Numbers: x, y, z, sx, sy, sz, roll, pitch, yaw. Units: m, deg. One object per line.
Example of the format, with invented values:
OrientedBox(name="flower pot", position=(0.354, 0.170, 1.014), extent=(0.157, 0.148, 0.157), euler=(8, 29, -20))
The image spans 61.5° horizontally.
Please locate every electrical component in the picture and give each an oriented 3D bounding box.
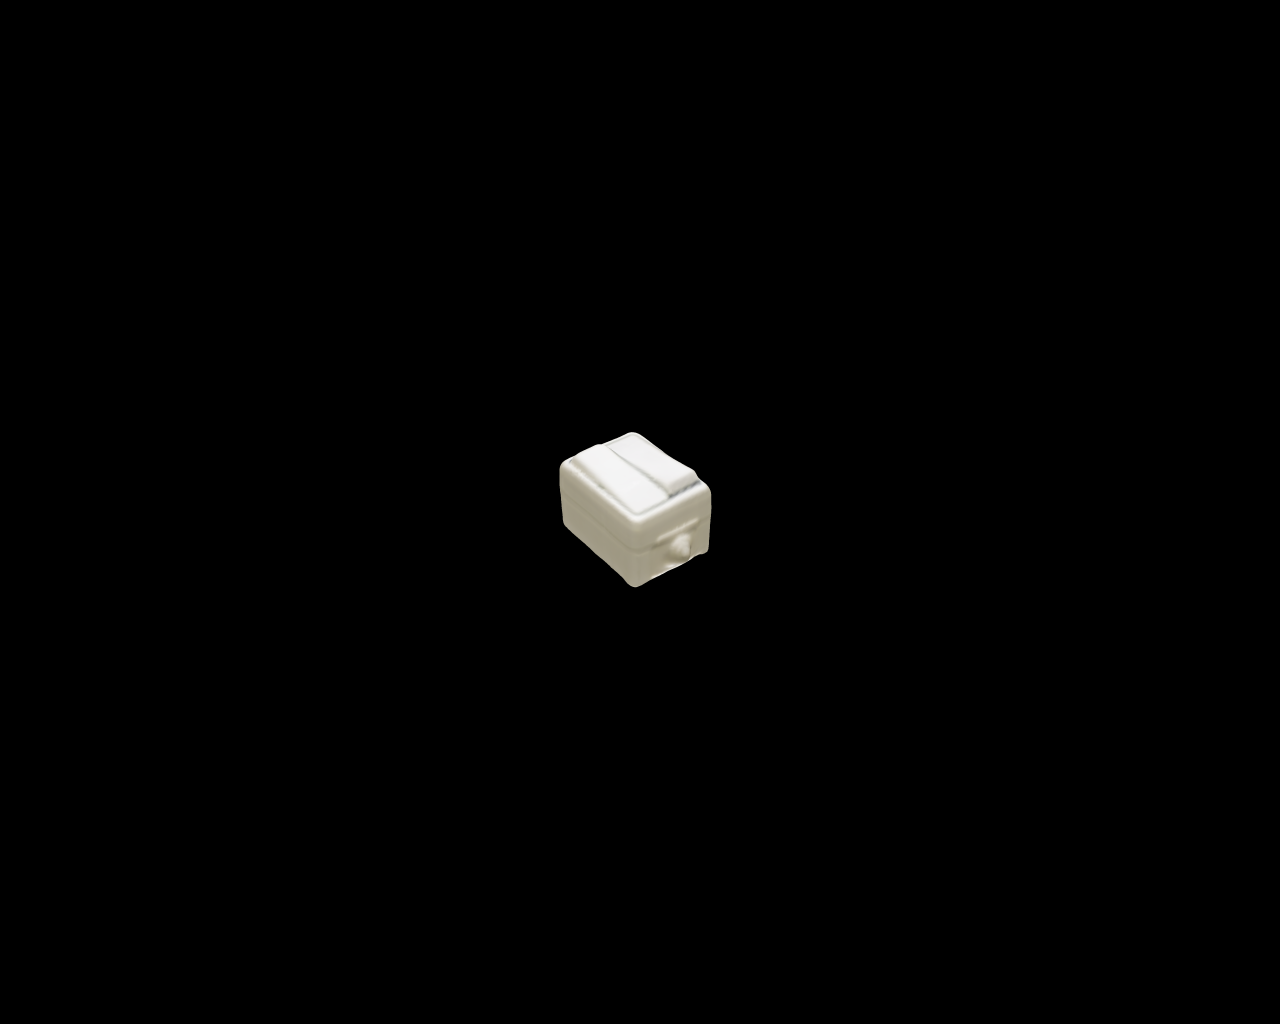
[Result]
OrientedBox(name="electrical component", position=(0.001, -0.003, 0.650), extent=(0.062, 0.061, 0.096), euler=(-25, 45, -28))
